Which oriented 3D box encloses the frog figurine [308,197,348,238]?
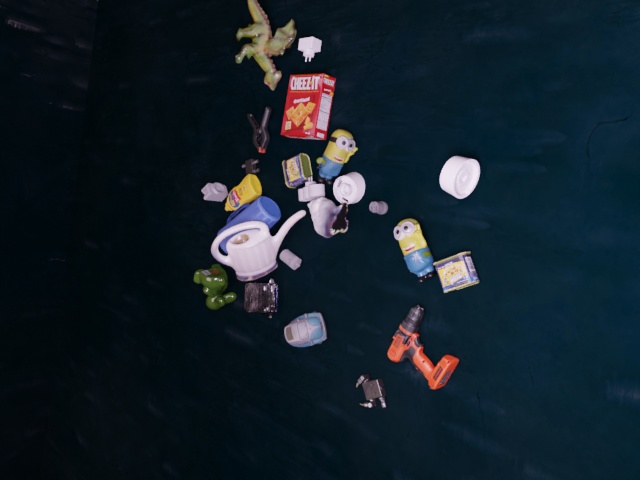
[{"bbox_3d":[0.005,-0.083,1.652,0.161,0.134,0.124,26,66,36],"label":"frog figurine"}]

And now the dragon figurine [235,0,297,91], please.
[{"bbox_3d":[-0.188,-0.767,1.924,0.243,0.122,0.409,6,92,25],"label":"dragon figurine"}]

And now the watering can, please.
[{"bbox_3d":[-0.199,0.022,1.799,0.106,0.348,0.219,-116,12,-53],"label":"watering can"}]
